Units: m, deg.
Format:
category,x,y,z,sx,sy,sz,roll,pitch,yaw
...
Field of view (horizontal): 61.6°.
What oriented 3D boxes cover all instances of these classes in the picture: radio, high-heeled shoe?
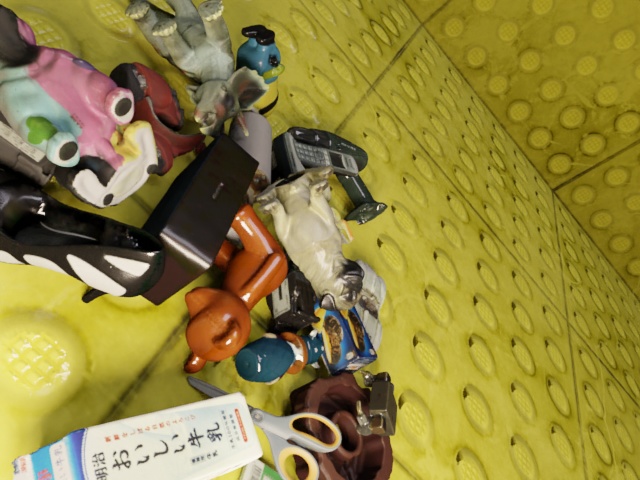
category,x,y,z,sx,sy,sz,roll,pitch,yaw
radio,-0.168,-0.031,0.696,0.073,0.131,0.230,41,35,-20
high-heeled shoe,-0.275,-0.028,0.550,0.248,0.145,0.086,47,33,-14

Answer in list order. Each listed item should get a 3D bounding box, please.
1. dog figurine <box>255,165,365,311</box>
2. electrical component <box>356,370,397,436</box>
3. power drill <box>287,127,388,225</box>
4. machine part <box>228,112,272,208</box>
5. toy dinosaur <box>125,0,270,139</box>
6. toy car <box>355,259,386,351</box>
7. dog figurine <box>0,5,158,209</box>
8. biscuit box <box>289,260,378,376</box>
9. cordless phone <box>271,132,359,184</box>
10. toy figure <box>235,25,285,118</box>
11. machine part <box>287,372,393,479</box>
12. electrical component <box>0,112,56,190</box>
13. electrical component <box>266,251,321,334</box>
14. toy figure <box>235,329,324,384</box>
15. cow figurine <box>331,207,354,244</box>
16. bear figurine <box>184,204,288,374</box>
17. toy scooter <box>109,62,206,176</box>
category,x,y,z,sx,sy,sz,roll,pitch,yaw
dog figurine,-0.005,0.000,0.799,0.172,0.121,0.190,-76,145,-65
electrical component,0.081,0.231,0.762,0.102,0.045,0.078,-78,156,-45
power drill,0.040,-0.131,1.100,0.232,0.086,0.207,-2,55,-55
machine part,-0.118,-0.138,0.884,0.079,0.079,0.243,33,33,-29
toy dinosaur,-0.213,-0.318,0.895,0.405,0.131,0.192,53,-8,38
toy car,0.075,0.114,0.939,0.073,0.056,0.202,40,37,-21
dog figurine,-0.292,-0.150,0.571,0.219,0.191,0.108,38,71,14
biscuit box,0.015,0.108,0.845,0.062,0.059,0.203,15,44,-53
cordless phone,-0.002,-0.110,0.971,0.184,0.088,0.147,4,57,-32
toy figure,-0.109,-0.291,0.961,0.089,0.180,0.082,-12,54,-25
machine part,0.027,0.272,0.743,0.179,0.056,0.179,32,40,-32
electrical component,-0.344,-0.131,0.633,0.114,0.058,0.134,42,36,-23
electrical component,-0.045,0.079,0.808,0.047,0.075,0.119,26,40,-37
toy figure,-0.051,0.157,0.745,0.058,0.064,0.154,28,14,31
cow figurine,-0.003,-0.008,0.931,0.167,0.098,0.068,21,44,-65
bear figurine,-0.125,0.063,0.688,0.132,0.120,0.196,47,39,-5
toy scooter,-0.231,-0.174,0.796,0.135,0.075,0.184,0,65,-51
